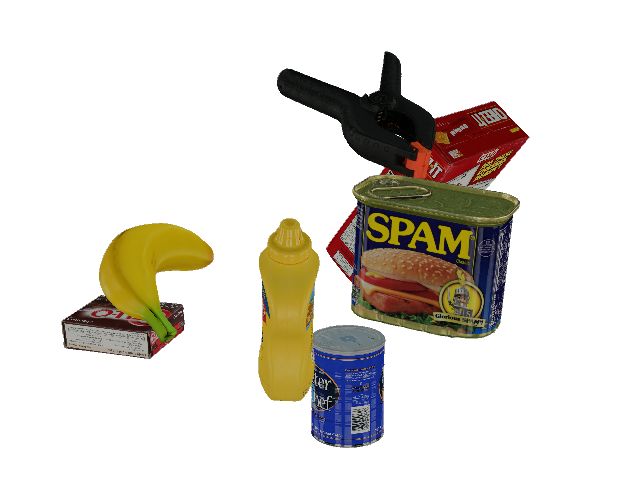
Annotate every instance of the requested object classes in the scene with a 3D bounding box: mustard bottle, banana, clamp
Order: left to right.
[{"bbox_3d":[-0.120,0.019,0.767,0.037,0.069,0.197,-37,10,12],"label":"banana"},{"bbox_3d":[-0.031,0.060,1.040,0.058,0.192,0.096,3,38,0],"label":"mustard bottle"},{"bbox_3d":[0.036,-0.110,0.916,0.120,0.039,0.171,-12,40,-12],"label":"clamp"}]

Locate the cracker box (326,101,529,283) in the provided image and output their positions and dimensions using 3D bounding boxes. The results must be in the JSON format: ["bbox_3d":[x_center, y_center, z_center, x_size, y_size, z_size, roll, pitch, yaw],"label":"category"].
[{"bbox_3d":[0.120,-0.055,1.236,0.163,0.072,0.214,-22,-25,-46],"label":"cracker box"}]

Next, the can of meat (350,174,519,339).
[{"bbox_3d":[0.070,0.010,0.680,0.102,0.084,0.057,12,22,22],"label":"can of meat"}]

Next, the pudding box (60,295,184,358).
[{"bbox_3d":[-0.225,0.098,1.224,0.114,0.039,0.090,3,16,18],"label":"pudding box"}]

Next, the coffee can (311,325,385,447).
[{"bbox_3d":[0.037,0.199,1.468,0.103,0.140,0.103,0,15,0],"label":"coffee can"}]
